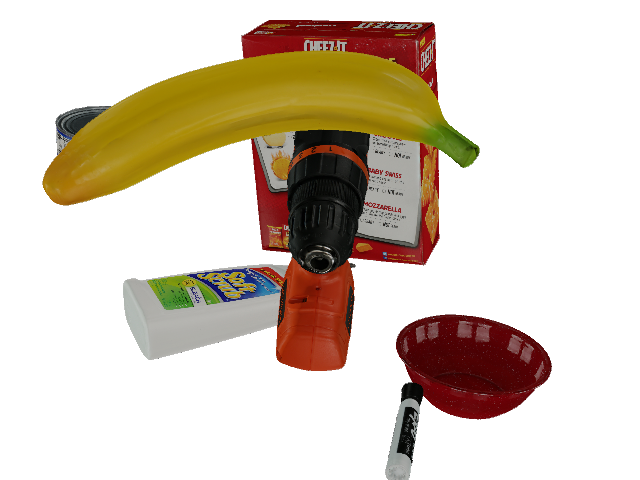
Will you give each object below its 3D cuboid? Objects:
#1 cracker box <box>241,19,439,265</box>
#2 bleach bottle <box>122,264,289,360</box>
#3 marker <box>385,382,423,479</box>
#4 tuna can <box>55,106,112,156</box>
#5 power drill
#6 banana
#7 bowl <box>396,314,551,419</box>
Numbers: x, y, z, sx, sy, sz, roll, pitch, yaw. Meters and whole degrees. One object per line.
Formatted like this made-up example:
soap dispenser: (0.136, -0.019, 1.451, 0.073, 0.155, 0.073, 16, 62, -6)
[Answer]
cracker box: (0.023, -0.091, 0.982, 0.164, 0.214, 0.072, 5, 27, 19)
bleach bottle: (-0.093, 0.066, 1.232, 0.250, 0.068, 0.103, -12, 35, -21)
marker: (0.069, 0.152, 0.861, 0.020, 0.020, 0.121, 0, 25, 12)
tuna can: (-0.189, -0.089, 0.939, 0.086, 0.034, 0.086, 5, 26, -2)
power drill: (0.002, 0.003, 0.738, 0.057, 0.188, 0.184, 8, 42, 1)
banana: (-0.028, -0.056, 0.489, 0.197, 0.037, 0.070, -8, 44, -11)
bowl: (0.156, 0.139, 1.115, 0.162, 0.055, 0.162, 4, 25, -2)
